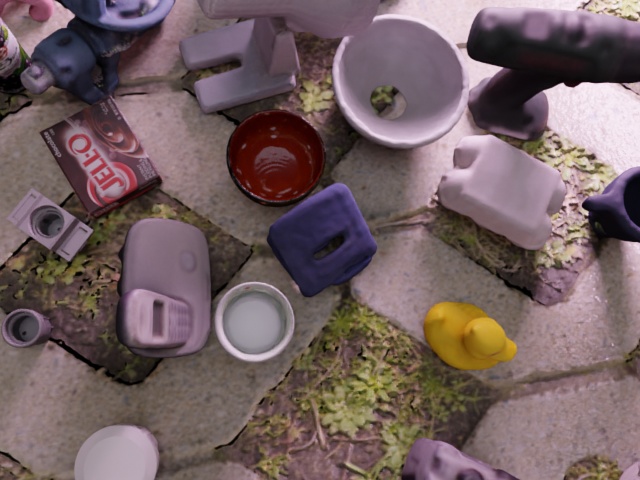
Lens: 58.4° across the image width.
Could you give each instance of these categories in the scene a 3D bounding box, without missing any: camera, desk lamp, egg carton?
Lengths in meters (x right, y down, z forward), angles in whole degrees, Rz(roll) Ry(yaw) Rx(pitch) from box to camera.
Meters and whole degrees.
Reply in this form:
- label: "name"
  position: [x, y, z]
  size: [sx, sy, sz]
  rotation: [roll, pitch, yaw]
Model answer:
- label: "camera"
  position: [0.154, 0.303, 0.607]
  size: [0.143, 0.100, 0.137]
  rotation: [26, 78, -2]
- label: "desk lamp"
  position: [-0.051, -0.242, 0.620]
  size: [0.203, 0.213, 0.118]
  rotation: [-20, 83, -10]
- label: "egg carton"
  position: [0.221, -0.059, 0.696]
  size: [0.150, 0.069, 0.107]
  rotation: [27, 78, -2]

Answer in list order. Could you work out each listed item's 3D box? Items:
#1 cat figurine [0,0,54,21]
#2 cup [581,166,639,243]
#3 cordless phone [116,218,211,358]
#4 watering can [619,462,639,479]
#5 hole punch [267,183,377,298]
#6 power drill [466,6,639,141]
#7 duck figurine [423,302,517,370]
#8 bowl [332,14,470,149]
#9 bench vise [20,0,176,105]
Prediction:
- label: "cat figurine"
  position: [-0.379, -0.296, 0.636]
  size: [0.128, 0.117, 0.067]
  rotation: [-15, 82, -10]
- label: "cup"
  position: [0.360, -0.034, 0.697]
  size: [0.118, 0.095, 0.092]
  rotation: [1, 80, -7]
- label: "cordless phone"
  position: [-0.161, 0.044, 0.569]
  size: [0.094, 0.185, 0.147]
  rotation: [-4, 80, -8]
- label: "watering can"
  position: [0.413, 0.305, 0.593]
  size: [0.173, 0.194, 0.101]
  rotation: [43, 78, 2]
- label: "hole punch"
  position: [0.006, 0.002, 0.647]
  size: [0.109, 0.091, 0.101]
  rotation: [-34, 86, -12]
- label: "power drill"
  position: [0.266, -0.189, 0.654]
  size: [0.229, 0.208, 0.076]
  rotation: [12, 79, -5]
- label: "duck figurine"
  position: [0.174, 0.109, 0.652]
  size: [0.104, 0.086, 0.077]
  rotation: [29, 78, -1]
- label: "bowl"
  position: [0.091, -0.181, 0.699]
  size: [0.167, 0.074, 0.167]
  rotation: [1, 80, -7]
- label: "bench vise"
  position: [-0.228, -0.242, 0.594]
  size: [0.121, 0.219, 0.207]
  rotation: [18, 78, -4]
